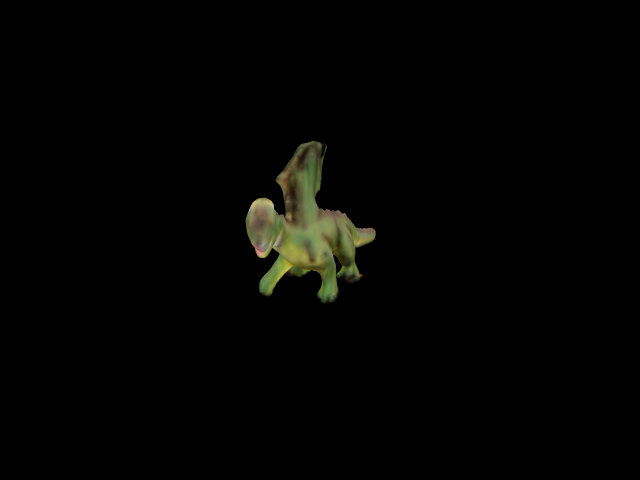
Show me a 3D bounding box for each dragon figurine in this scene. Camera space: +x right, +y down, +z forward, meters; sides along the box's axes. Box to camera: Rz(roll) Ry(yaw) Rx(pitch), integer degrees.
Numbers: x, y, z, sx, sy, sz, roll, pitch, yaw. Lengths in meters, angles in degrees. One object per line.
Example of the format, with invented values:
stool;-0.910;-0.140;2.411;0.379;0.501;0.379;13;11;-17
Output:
dragon figurine;0.003;-0.043;0.850;0.122;0.239;0.416;11;25;26
